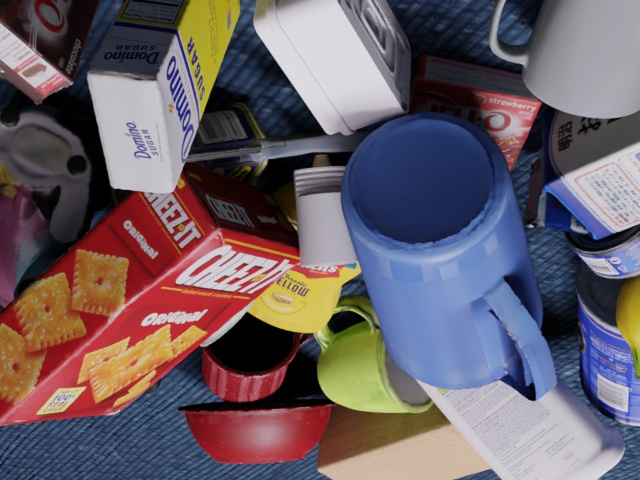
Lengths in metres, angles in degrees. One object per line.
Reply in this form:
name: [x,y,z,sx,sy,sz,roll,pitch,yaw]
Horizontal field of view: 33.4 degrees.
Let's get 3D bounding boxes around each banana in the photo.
banana: [0.285,0.014,0.788,0.069,0.197,0.037,52,174,-13]

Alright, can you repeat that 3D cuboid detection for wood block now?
wood block: [0.104,0.182,1.056,0.206,0.090,0.090,-27,129,37]

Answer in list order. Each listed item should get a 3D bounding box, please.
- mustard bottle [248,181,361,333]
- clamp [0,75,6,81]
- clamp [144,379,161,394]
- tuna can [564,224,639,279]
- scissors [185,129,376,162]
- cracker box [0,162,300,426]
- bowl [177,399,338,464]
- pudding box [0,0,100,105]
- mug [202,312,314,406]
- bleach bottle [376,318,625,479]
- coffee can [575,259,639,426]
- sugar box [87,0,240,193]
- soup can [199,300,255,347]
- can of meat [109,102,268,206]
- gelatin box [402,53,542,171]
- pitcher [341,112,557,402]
mustard bottle: [-0.006,0.001,0.879,0.096,0.058,0.192,27,139,-4]
clamp: [-0.303,-0.139,0.783,0.171,0.039,0.120,32,136,-25]
clamp: [-0.201,0.087,1.034,0.164,0.036,0.210,13,142,-25]
tuna can: [0.224,-0.016,0.787,0.086,0.086,0.033,-25,129,36]
scissors: [-0.018,-0.063,0.721,0.096,0.201,0.016,-3,97,24]
cracker box: [-0.128,0.045,0.776,0.214,0.072,0.164,-39,162,13]
bowl: [-0.061,0.191,1.067,0.162,0.055,0.162,-2,175,0]
pudding box: [-0.189,-0.156,0.678,0.039,0.113,0.090,-24,131,32]
mug: [-0.058,0.099,1.001,0.117,0.093,0.081,-21,153,-20]
bleach bottle: [0.139,0.109,0.911,0.103,0.068,0.251,-41,88,14]
coffee can: [0.264,0.074,0.876,0.103,0.102,0.140,-2,141,14]
sugar box: [-0.088,-0.122,0.647,0.048,0.176,0.093,6,141,5]
soup can: [-0.111,0.031,0.895,0.102,0.068,0.069,45,141,11]
can of meat: [-0.100,-0.054,0.800,0.083,0.057,0.102,-13,158,-38]
gelatin box: [0.105,-0.090,0.764,0.089,0.030,0.073,11,141,-2]
pitcher: [0.096,0.019,0.763,0.149,0.145,0.242,3,157,15]
